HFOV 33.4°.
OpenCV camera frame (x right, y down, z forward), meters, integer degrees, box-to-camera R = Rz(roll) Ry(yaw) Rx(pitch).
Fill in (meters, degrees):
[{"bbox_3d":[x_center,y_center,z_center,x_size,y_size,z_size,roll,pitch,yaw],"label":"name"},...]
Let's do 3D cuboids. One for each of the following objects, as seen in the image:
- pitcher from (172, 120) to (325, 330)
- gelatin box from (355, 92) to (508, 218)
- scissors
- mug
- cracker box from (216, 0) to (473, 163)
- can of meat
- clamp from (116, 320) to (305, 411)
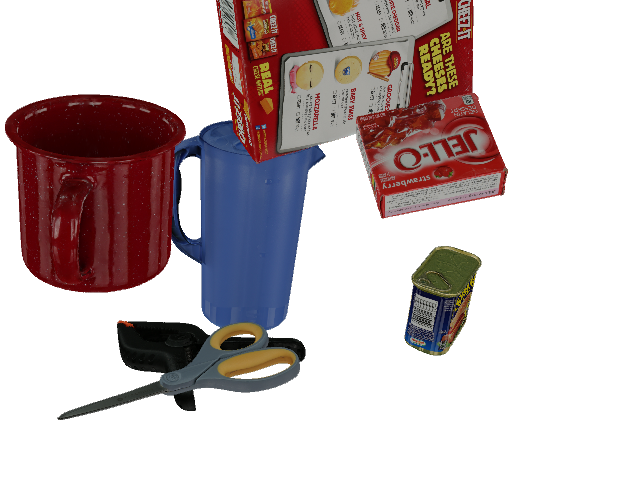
[{"bbox_3d":[-0.095,-0.016,1.284,0.149,0.243,0.144,19,26,28],"label":"pitcher"},{"bbox_3d":[0.075,-0.059,0.731,0.089,0.073,0.030,-12,-35,-4],"label":"gelatin box"},{"bbox_3d":[-0.119,0.107,0.899,0.201,0.016,0.096,-6,31,-10],"label":"scissors"},{"bbox_3d":[-0.121,-0.019,0.566,0.093,0.081,0.117,5,27,-3],"label":"mug"},{"bbox_3d":[0.023,-0.176,0.917,0.213,0.164,0.072,-19,40,-16],"label":"cracker box"},{"bbox_3d":[0.134,0.067,1.187,0.057,0.084,0.102,18,31,19],"label":"can of meat"},{"bbox_3d":[-0.144,0.119,1.089,0.210,0.036,0.164,9,18,34],"label":"clamp"}]
